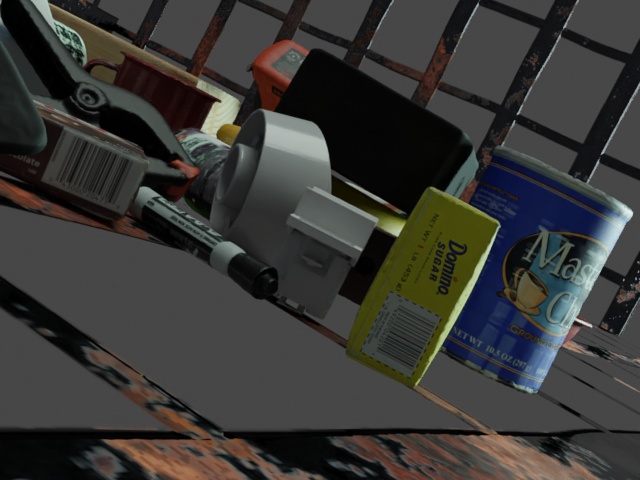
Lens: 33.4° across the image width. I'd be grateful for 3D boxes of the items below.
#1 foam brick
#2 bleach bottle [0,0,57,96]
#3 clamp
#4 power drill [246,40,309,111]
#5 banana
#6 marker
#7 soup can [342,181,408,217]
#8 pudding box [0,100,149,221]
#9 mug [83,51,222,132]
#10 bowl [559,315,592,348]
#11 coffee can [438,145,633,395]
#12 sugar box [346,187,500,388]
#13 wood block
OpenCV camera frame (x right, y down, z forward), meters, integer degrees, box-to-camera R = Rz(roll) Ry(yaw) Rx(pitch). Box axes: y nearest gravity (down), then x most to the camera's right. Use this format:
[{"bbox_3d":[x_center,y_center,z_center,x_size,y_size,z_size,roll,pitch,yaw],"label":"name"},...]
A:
[{"bbox_3d":[0.034,0.017,0.748,0.078,0.053,0.051,27,5,8],"label":"foam brick"},{"bbox_3d":[-0.250,-0.197,0.788,0.102,0.068,0.251,17,37,-35],"label":"bleach bottle"},{"bbox_3d":[-0.157,-0.074,0.651,0.171,0.039,0.120,37,48,-2],"label":"clamp"},{"bbox_3d":[-0.017,-0.089,1.047,0.184,0.057,0.188,34,-38,11],"label":"power drill"},{"bbox_3d":[0.007,-0.031,0.834,0.197,0.037,0.070,29,1,-22],"label":"banana"},{"bbox_3d":[-0.064,0.001,0.583,0.121,0.020,0.020,30,6,39],"label":"marker"},{"bbox_3d":[0.039,-0.009,0.975,0.068,0.068,0.102,23,5,-37],"label":"soup can"},{"bbox_3d":[-0.151,-0.053,0.572,0.113,0.039,0.090,26,5,-15],"label":"pudding box"},{"bbox_3d":[-0.152,-0.106,0.891,0.117,0.081,0.093,26,5,-12],"label":"mug"},{"bbox_3d":[0.144,0.057,0.902,0.162,0.055,0.162,27,5,-3],"label":"bowl"},{"bbox_3d":[0.135,0.020,0.733,0.103,0.140,0.103,27,5,-3],"label":"coffee can"},{"bbox_3d":[0.061,0.022,0.594,0.048,0.093,0.176,28,5,9],"label":"sugar box"},{"bbox_3d":[-0.192,-0.143,1.019,0.206,0.091,0.090,28,5,22],"label":"wood block"}]
